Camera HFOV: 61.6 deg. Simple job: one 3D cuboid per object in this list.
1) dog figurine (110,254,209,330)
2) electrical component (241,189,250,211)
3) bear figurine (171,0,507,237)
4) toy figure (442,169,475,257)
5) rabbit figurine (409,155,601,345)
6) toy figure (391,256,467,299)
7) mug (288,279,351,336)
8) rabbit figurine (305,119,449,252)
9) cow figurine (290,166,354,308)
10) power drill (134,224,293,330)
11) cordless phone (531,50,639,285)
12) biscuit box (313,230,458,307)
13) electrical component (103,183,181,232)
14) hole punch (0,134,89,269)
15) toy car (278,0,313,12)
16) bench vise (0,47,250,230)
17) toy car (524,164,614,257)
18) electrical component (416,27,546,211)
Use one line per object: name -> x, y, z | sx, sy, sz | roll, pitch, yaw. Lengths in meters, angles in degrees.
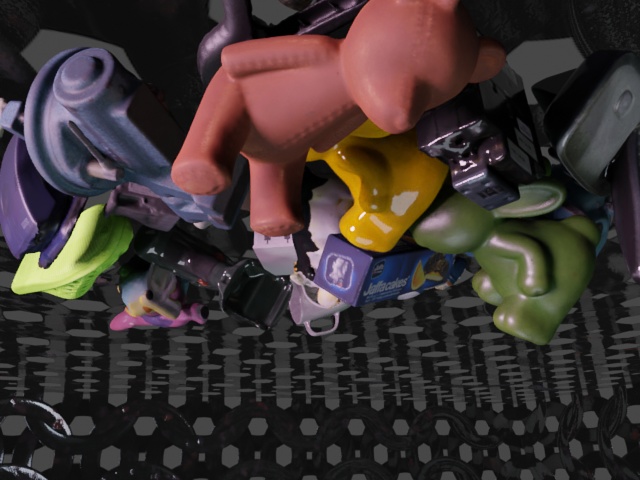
dog figurine -> -0.290, 0.092, 0.885 | 0.219, 0.108, 0.191 | -14, 155, 32
electrical component -> -0.089, -0.066, 0.610 | 0.102, 0.045, 0.078 | 6, 127, -24
bear figurine -> 0.015, -0.086, 0.357 | 0.196, 0.132, 0.120 | -6, 155, 32
toy figure -> 0.166, -0.039, 0.607 | 0.180, 0.082, 0.089 | 33, 107, -25
rabbit figurine -> 0.175, -0.001, 0.519 | 0.170, 0.121, 0.159 | 27, 119, -9
toy figure -> 0.174, 0.064, 0.911 | 0.155, 0.057, 0.064 | -13, -168, 22
mug -> 0.007, 0.111, 0.955 | 0.107, 0.109, 0.080 | -9, 154, -18
rabbit figurine -> 0.028, -0.085, 0.490 | 0.173, 0.122, 0.162 | 25, 147, -12
cow figurine -> -0.002, 0.000, 0.637 | 0.098, 0.167, 0.068 | 11, -161, -1
power drill -> -0.132, 0.049, 0.754 | 0.208, 0.086, 0.231 | 29, 175, 45
cordless phone -> 0.257, -0.056, 0.474 | 0.089, 0.184, 0.146 | -15, 154, 38
biscuit box -> 0.083, 0.024, 0.606 | 0.063, 0.059, 0.202 | 30, -157, 34
electrical component -> -0.174, -0.049, 0.599 | 0.119, 0.075, 0.048 | 16, 152, -27
hole punch -> -0.298, -0.042, 0.569 | 0.092, 0.116, 0.142 | 25, 145, -32
toy car -> -0.038, -0.197, 0.266 | 0.089, 0.053, 0.202 | -35, 143, 26
bench vise -> -0.185, -0.085, 0.477 | 0.241, 0.129, 0.223 | 13, 172, 20
toy car -> 0.295, -0.035, 0.621 | 0.103, 0.109, 0.161 | -45, 141, 1
electrical component -> 0.129, -0.095, 0.437 | 0.114, 0.134, 0.058 | 23, 146, -40
